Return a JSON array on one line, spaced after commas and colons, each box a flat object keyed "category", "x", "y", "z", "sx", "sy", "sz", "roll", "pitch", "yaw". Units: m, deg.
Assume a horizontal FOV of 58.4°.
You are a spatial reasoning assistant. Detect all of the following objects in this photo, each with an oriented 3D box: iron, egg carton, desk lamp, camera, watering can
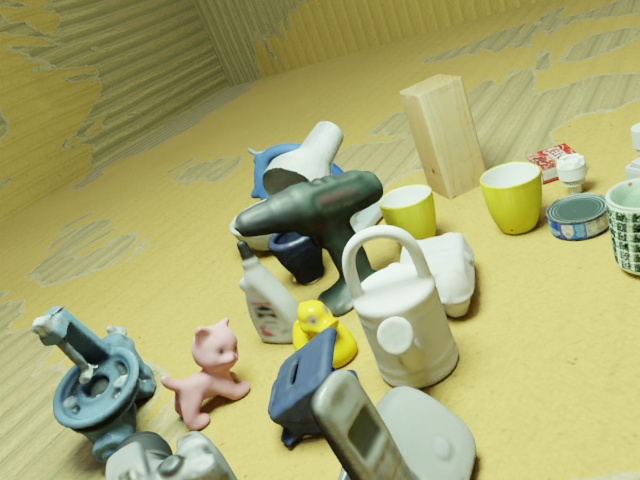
[{"category": "iron", "x": -0.053, "y": -0.169, "z": 1.340, "sx": 0.257, "sy": 0.142, "sz": 0.119, "roll": -6, "pitch": 29, "yaw": 31}, {"category": "egg carton", "x": 0.163, "y": 0.049, "z": 0.801, "sx": 0.107, "sy": 0.069, "sz": 0.150, "roll": -14, "pitch": 26, "yaw": 19}, {"category": "desk lamp", "x": 0.010, "y": -0.094, "z": 1.047, "sx": 0.117, "sy": 0.214, "sz": 0.204, "roll": -1, "pitch": 32, "yaw": 38}, {"category": "camera", "x": -0.178, "y": 0.256, "z": 0.629, "sx": 0.143, "sy": 0.101, "sz": 0.136, "roll": -29, "pitch": 25, "yaw": -14}, {"category": "watering can", "x": 0.091, "y": 0.073, "z": 0.662, "sx": 0.101, "sy": 0.194, "sz": 0.172, "roll": -26, "pitch": 25, "yaw": -7}]

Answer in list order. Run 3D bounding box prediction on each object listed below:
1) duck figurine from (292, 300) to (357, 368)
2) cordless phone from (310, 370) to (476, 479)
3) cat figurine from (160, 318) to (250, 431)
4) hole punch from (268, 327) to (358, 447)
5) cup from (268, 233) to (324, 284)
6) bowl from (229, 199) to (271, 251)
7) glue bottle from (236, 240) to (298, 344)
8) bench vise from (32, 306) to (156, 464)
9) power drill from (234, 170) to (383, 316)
[{"category": "duck figurine", "x": -0.005, "y": 0.119, "z": 0.779, "sx": 0.078, "sy": 0.086, "sz": 0.104, "roll": -37, "pitch": 29, "yaw": -30}, {"category": "cordless phone", "x": 0.063, "y": 0.168, "z": 0.503, "sx": 0.093, "sy": 0.185, "sz": 0.148, "roll": -5, "pitch": 30, "yaw": 33}, {"category": "cat figurine", "x": -0.153, "y": 0.168, "z": 0.767, "sx": 0.128, "sy": 0.118, "sz": 0.067, "roll": -36, "pitch": 28, "yaw": -26}, {"category": "hole punch", "x": -0.015, "y": 0.170, "z": 0.678, "sx": 0.101, "sy": 0.091, "sz": 0.108, "roll": -16, "pitch": 25, "yaw": 14}, {"category": "cup", "x": -0.038, "y": 0.023, "z": 0.992, "sx": 0.092, "sy": 0.095, "sz": 0.117, "roll": -30, "pitch": 26, "yaw": -17}, {"category": "bowl", "x": -0.094, "y": -0.027, "z": 1.164, "sx": 0.167, "sy": 0.075, "sz": 0.167, "roll": -18, "pitch": 25, "yaw": 9}, {"category": "glue bottle", "x": -0.082, "y": 0.074, "z": 0.830, "sx": 0.078, "sy": 0.173, "sz": 0.037, "roll": -8, "pitch": 29, "yaw": 29}, {"category": "bench vise", "x": -0.316, "y": 0.168, "z": 0.779, "sx": 0.122, "sy": 0.220, "sz": 0.206, "roll": -30, "pitch": 26, "yaw": -15}, {"category": "power drill", "x": 0.008, "y": 0.003, "z": 0.857, "sx": 0.230, "sy": 0.209, "sz": 0.075, "roll": -32, "pitch": 26, "yaw": -20}]
